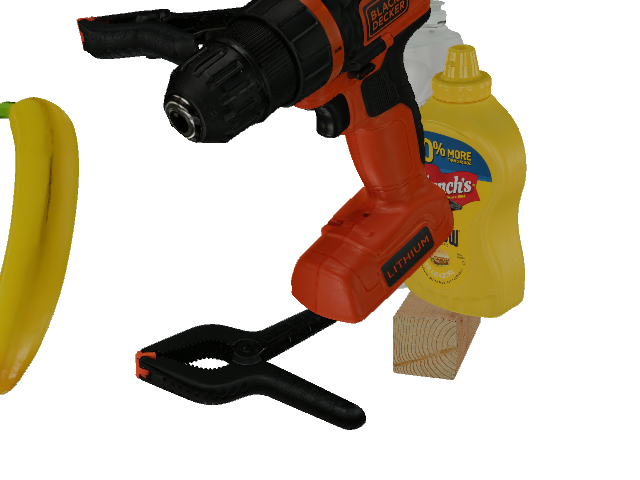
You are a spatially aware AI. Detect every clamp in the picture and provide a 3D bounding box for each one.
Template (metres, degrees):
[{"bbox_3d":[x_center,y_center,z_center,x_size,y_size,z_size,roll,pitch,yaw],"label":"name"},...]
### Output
[{"bbox_3d":[-0.062,0.118,0.978,0.209,0.036,0.164,-4,35,-13],"label":"clamp"},{"bbox_3d":[-0.118,-0.167,0.851,0.172,0.039,0.120,15,25,39],"label":"clamp"}]

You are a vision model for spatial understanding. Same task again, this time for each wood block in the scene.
[{"bbox_3d":[0.174,0.116,1.557,0.091,0.090,0.205,5,19,17],"label":"wood block"}]

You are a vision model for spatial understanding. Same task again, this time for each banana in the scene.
[{"bbox_3d":[-0.168,-0.011,0.624,0.037,0.198,0.070,15,-34,-31],"label":"banana"}]

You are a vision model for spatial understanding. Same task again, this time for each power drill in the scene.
[{"bbox_3d":[0.008,-0.050,0.543,0.057,0.187,0.184,25,51,35],"label":"power drill"}]

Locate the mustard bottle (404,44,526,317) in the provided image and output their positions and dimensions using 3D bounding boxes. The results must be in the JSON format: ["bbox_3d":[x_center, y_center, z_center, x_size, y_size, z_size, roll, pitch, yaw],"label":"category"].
[{"bbox_3d":[0.101,-0.045,0.764,0.058,0.192,0.096,-24,32,-38],"label":"mustard bottle"}]

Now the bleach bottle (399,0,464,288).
[{"bbox_3d":[0.088,-0.088,0.966,0.102,0.251,0.068,-12,23,-29],"label":"bleach bottle"}]
